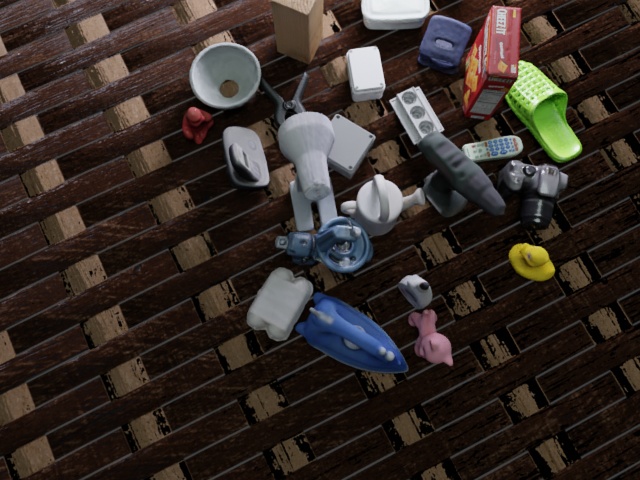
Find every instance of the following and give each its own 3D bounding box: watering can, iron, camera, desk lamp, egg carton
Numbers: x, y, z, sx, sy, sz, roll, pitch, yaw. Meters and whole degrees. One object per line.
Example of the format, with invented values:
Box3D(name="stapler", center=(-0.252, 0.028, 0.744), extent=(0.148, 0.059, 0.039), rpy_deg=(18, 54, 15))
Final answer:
Box3D(name="watering can", center=(0.135, -0.082, 1.232), extent=(0.173, 0.194, 0.101), rpy_deg=(-28, 79, -6))
Box3D(name="iron", center=(0.079, 0.207, 1.196), extent=(0.258, 0.141, 0.119), rpy_deg=(28, 79, 6))
Box3D(name="camera", center=(0.477, -0.099, 1.285), extent=(0.143, 0.101, 0.137), rpy_deg=(12, 78, 2))
Box3D(name="desk lamp", center=(-0.017, -0.143, 1.234), extent=(0.118, 0.213, 0.203), rpy_deg=(-10, 78, -2))
Box3D(name="egg carton", center=(-0.088, 0.139, 1.247), extent=(0.107, 0.069, 0.150), rpy_deg=(27, 79, 6))

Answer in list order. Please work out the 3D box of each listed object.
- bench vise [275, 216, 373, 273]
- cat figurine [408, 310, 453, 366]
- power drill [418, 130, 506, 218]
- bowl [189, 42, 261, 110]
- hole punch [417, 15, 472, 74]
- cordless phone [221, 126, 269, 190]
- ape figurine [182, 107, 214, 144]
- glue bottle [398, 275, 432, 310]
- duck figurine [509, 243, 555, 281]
Box3D(name="bench vise", center=(0.014, 0.016, 1.197), extent=(0.207, 0.220, 0.121), rpy_deg=(-15, 78, -3))
Box3D(name="cat figurine", center=(0.236, 0.207, 1.209), extent=(0.067, 0.118, 0.128), rpy_deg=(-12, 78, -3))
Box3D(name="power drill", center=(0.293, -0.122, 1.234), extent=(0.076, 0.208, 0.229), rpy_deg=(-38, 80, -7))
Box3D(name="bowl", center=(-0.218, -0.375, 1.353), extent=(0.167, 0.075, 0.167), rpy_deg=(0, 78, 0))
Box3D(name="hole punch", center=(0.298, -0.465, 1.367), extent=(0.108, 0.091, 0.101), rpy_deg=(20, 79, 4))
Box3D(name="cordless phone", center=(-0.173, -0.195, 1.259), extent=(0.094, 0.185, 0.147), rpy_deg=(-16, 78, -3))
Box3D(name="ape figurine", center=(-0.287, -0.275, 1.323), extent=(0.078, 0.092, 0.076), rpy_deg=(-22, 79, -5))
Box3D(name="glue bottle", center=(0.207, 0.104, 1.203), extent=(0.037, 0.173, 0.078), rpy_deg=(-42, 81, -8))
Box3D(name="duck figurine", center=(0.476, 0.044, 1.262), extent=(0.104, 0.086, 0.077), rpy_deg=(37, 80, 7))
